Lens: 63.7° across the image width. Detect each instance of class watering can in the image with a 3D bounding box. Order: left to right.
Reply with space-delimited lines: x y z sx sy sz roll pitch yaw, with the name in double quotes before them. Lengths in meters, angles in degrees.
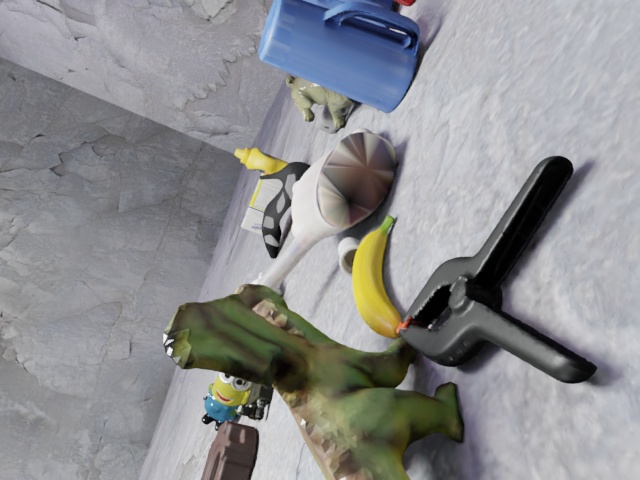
"watering can" 0.002 -0.040 0.789 0.352 0.103 0.223 -60 13 -17

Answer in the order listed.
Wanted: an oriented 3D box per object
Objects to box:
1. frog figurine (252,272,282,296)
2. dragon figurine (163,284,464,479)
"frog figurine" -0.141 0.135 1.066 0.134 0.123 0.163 98 173 -60
"dragon figurine" -0.009 0.127 0.388 0.122 0.242 0.414 -62 13 6
